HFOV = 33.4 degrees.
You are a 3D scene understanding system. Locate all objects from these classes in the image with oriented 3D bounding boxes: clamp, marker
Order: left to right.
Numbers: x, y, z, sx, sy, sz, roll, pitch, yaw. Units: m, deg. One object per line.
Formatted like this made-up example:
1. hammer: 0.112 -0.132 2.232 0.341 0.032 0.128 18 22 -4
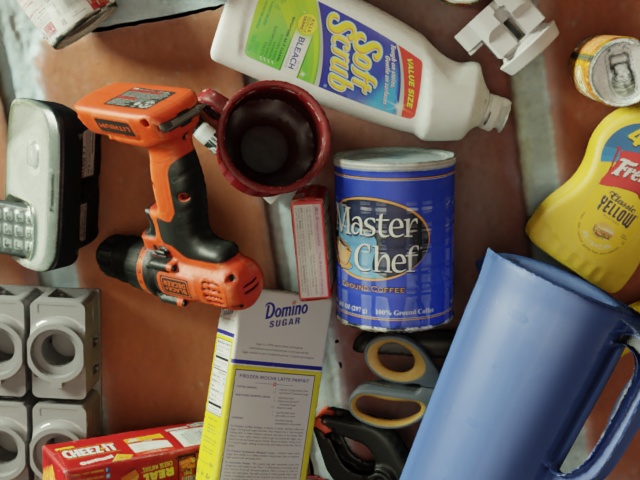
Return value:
1. marker: -0.082 -0.077 0.940 0.121 0.020 0.020 41 102 -5
2. clamp: 0.070 0.211 0.971 0.120 0.039 0.171 -41 93 20
3. clamp: 0.157 0.114 0.954 0.210 0.036 0.164 -27 100 13

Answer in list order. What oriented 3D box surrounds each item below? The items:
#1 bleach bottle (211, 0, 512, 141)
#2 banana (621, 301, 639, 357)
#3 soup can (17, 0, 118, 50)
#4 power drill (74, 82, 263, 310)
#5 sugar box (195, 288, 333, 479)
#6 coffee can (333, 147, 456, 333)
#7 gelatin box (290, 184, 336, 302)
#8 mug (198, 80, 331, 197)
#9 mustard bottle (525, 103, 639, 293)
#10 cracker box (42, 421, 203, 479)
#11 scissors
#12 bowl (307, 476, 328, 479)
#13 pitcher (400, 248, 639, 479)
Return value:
1. bleach bottle: 0.042 -0.154 0.894 0.251 0.068 0.103 20 103 -3
2. banana: 0.318 0.075 0.924 0.198 0.037 0.069 -3 68 4
3. soup can: -0.226 -0.220 0.895 0.068 0.068 0.102 -34 98 10
4. power drill: -0.138 -0.034 0.883 0.185 0.057 0.187 9 126 37
5. sugar box: -0.049 0.131 0.934 0.093 0.048 0.176 10 86 -29
6. coffee can: 0.063 -0.003 0.902 0.103 0.102 0.140 0 102 4
7. gelatin box: -0.006 0.001 0.923 0.030 0.073 0.089 -5 102 5
8. mug: -0.054 -0.086 0.893 0.117 0.081 0.093 32 81 -6
9. mustard bottle: 0.265 -0.056 0.900 0.096 0.058 0.192 33 102 -3
10. cracker box: -0.162 0.280 0.961 0.163 0.072 0.214 -5 104 -31
11. scissors: 0.123 0.124 0.934 0.202 0.016 0.096 -5 103 9
12. bowl: -0.018 0.306 0.999 0.162 0.055 0.162 1 102 4
13. pitcher: 0.157 0.140 0.857 0.145 0.149 0.243 22 98 -2
